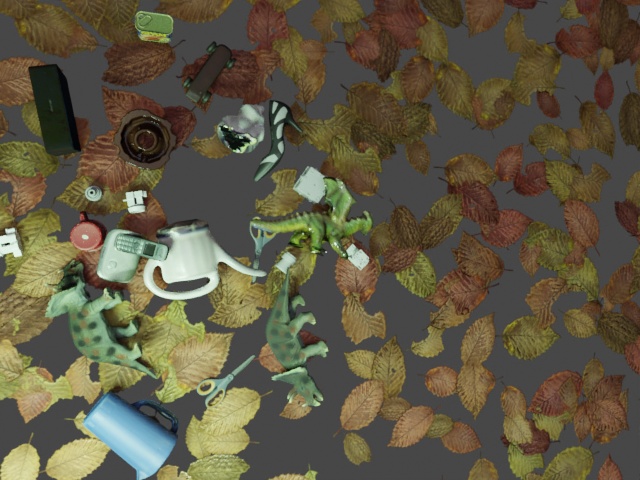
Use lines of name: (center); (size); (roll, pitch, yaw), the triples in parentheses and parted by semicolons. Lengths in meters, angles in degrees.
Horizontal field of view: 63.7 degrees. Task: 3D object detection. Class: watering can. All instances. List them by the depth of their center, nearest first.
watering can: (-0.341, 0.047, 1.507); (0.349, 0.224, 0.104); (-11, 2, -14)

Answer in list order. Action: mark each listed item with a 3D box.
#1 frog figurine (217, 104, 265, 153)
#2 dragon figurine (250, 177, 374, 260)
frog figurine: (-0.232, -0.344, 1.560); (0.137, 0.163, 0.119); (10, -43, 5)
dragon figurine: (0.005, -0.080, 1.596); (0.407, 0.244, 0.122); (23, -9, -28)
